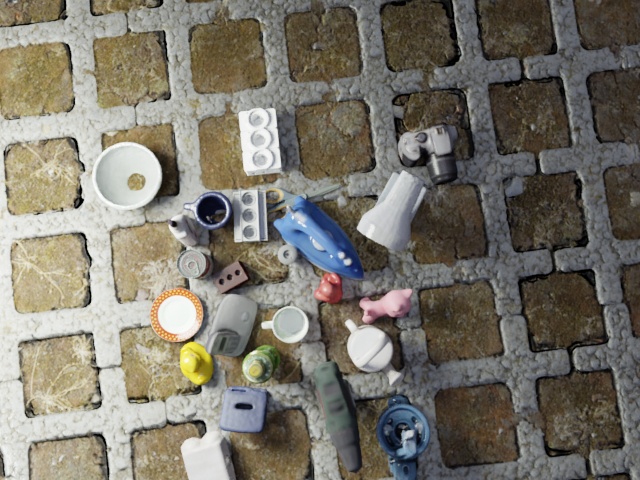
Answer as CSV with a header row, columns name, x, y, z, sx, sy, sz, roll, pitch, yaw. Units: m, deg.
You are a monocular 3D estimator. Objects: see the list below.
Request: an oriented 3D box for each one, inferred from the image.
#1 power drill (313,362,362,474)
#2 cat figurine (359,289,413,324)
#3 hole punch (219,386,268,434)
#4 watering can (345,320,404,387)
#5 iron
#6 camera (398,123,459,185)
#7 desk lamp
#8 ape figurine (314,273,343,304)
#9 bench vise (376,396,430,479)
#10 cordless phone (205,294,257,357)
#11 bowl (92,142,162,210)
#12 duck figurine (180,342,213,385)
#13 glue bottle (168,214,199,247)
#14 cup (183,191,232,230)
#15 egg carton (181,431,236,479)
name,x,y,z,sx,sy,sz,roll,pitch,yaw
power drill,0.044,0.383,1.285,0.075,0.208,0.230,-18,85,-1
cat figurine,0.160,0.157,1.352,0.128,0.118,0.067,-16,85,-1
hole punch,-0.179,0.396,1.343,0.108,0.091,0.101,4,84,1
watering can,0.123,0.253,1.304,0.173,0.194,0.101,28,85,3
iron,0.012,0.005,1.355,0.258,0.141,0.119,40,86,4
camera,0.276,-0.205,1.395,0.143,0.101,0.137,-13,85,-1
desk lamp,0.174,-0.072,1.326,0.118,0.213,0.203,27,85,3
ape figurine,0.021,0.118,1.369,0.078,0.092,0.076,-28,85,-2
bench vise,0.201,0.465,1.271,0.121,0.219,0.207,-21,85,-2
cordless phone,-0.210,0.198,1.314,0.094,0.185,0.148,15,85,2
bowl,-0.462,-0.150,1.403,0.167,0.074,0.167,0,85,0
duck figurine,-0.298,0.295,1.355,0.077,0.086,0.104,-24,85,-2
glue bottle,-0.327,-0.029,1.342,0.037,0.173,0.078,-27,85,-2
cup,-0.265,-0.067,1.385,0.117,0.095,0.092,8,85,1
egg carton,-0.258,0.529,1.341,0.107,0.069,0.150,-18,85,-2
